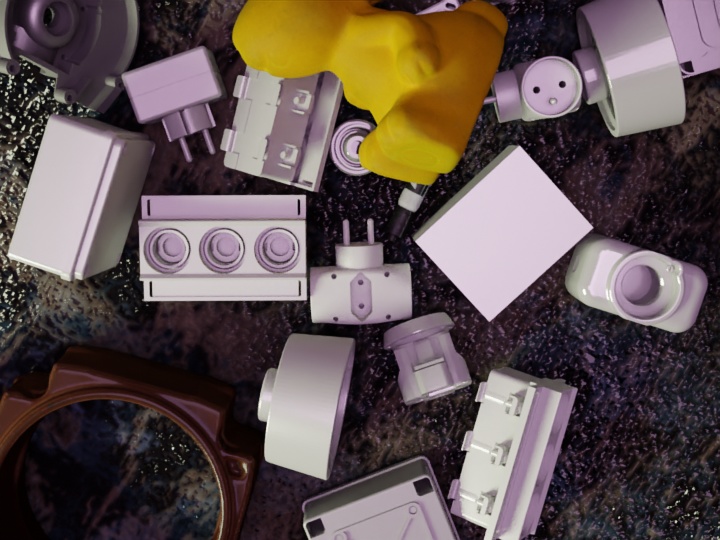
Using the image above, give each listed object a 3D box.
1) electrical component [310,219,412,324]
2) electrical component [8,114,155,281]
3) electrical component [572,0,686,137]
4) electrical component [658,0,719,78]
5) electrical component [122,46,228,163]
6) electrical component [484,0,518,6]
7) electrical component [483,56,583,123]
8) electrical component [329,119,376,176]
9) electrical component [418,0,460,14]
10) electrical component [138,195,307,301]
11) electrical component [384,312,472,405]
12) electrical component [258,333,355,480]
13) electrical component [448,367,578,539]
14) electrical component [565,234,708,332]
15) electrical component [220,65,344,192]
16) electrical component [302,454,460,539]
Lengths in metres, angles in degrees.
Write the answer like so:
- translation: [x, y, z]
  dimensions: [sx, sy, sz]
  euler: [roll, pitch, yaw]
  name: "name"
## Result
- translation: [0.000, 0.000, 0.831]
  dimensions: [0.077, 0.043, 0.079]
  euler: [-2, 97, 0]
  name: "electrical component"
- translation: [-0.202, -0.055, 0.789]
  dimensions: [0.056, 0.108, 0.108]
  euler: [19, 96, 0]
  name: "electrical component"
- translation: [0.190, -0.149, 0.786]
  dimensions: [0.060, 0.108, 0.108]
  euler: [-17, 97, 7]
  name: "electrical component"
- translation: [0.276, -0.193, 0.805]
  dimensions: [0.113, 0.057, 0.078]
  euler: [-16, 97, 1]
  name: "electrical component"
- translation: [-0.133, -0.121, 0.812]
  dimensions: [0.066, 0.047, 0.076]
  euler: [-19, 97, 1]
  name: "electrical component"
- translation: [0.117, -0.252, 0.800]
  dimensions: [0.100, 0.048, 0.099]
  euler: [-19, 97, 1]
  name: "electrical component"
- translation: [0.120, -0.132, 0.800]
  dimensions: [0.079, 0.077, 0.043]
  euler: [-12, 98, 5]
  name: "electrical component"
- translation: [-0.002, -0.092, 0.810]
  dimensions: [0.043, 0.062, 0.043]
  euler: [0, 96, -1]
  name: "electrical component"
- translation: [0.042, -0.155, 0.808]
  dimensions: [0.096, 0.061, 0.061]
  euler: [-25, 97, 10]
  name: "electrical component"
- translation: [-0.101, -0.018, 0.817]
  dimensions: [0.121, 0.063, 0.078]
  euler: [0, 97, -1]
  name: "electrical component"
- translation: [0.051, 0.068, 0.828]
  dimensions: [0.058, 0.078, 0.057]
  euler: [-19, 78, 1]
  name: "electrical component"
- translation: [-0.043, 0.099, 0.813]
  dimensions: [0.060, 0.108, 0.108]
  euler: [10, 97, 4]
  name: "electrical component"
- translation: [0.117, 0.141, 0.836]
  dimensions: [0.063, 0.079, 0.121]
  euler: [18, 97, 26]
  name: "electrical component"
- translation: [0.213, 0.010, 0.827]
  dimensions: [0.095, 0.059, 0.053]
  euler: [17, 96, -3]
  name: "electrical component"
- translation: [-0.055, -0.127, 0.798]
  dimensions: [0.079, 0.063, 0.121]
  euler: [19, 98, 38]
  name: "electrical component"
- translation: [0.022, 0.218, 0.851]
  dimensions: [0.109, 0.056, 0.108]
  euler: [-21, 97, 1]
  name: "electrical component"
